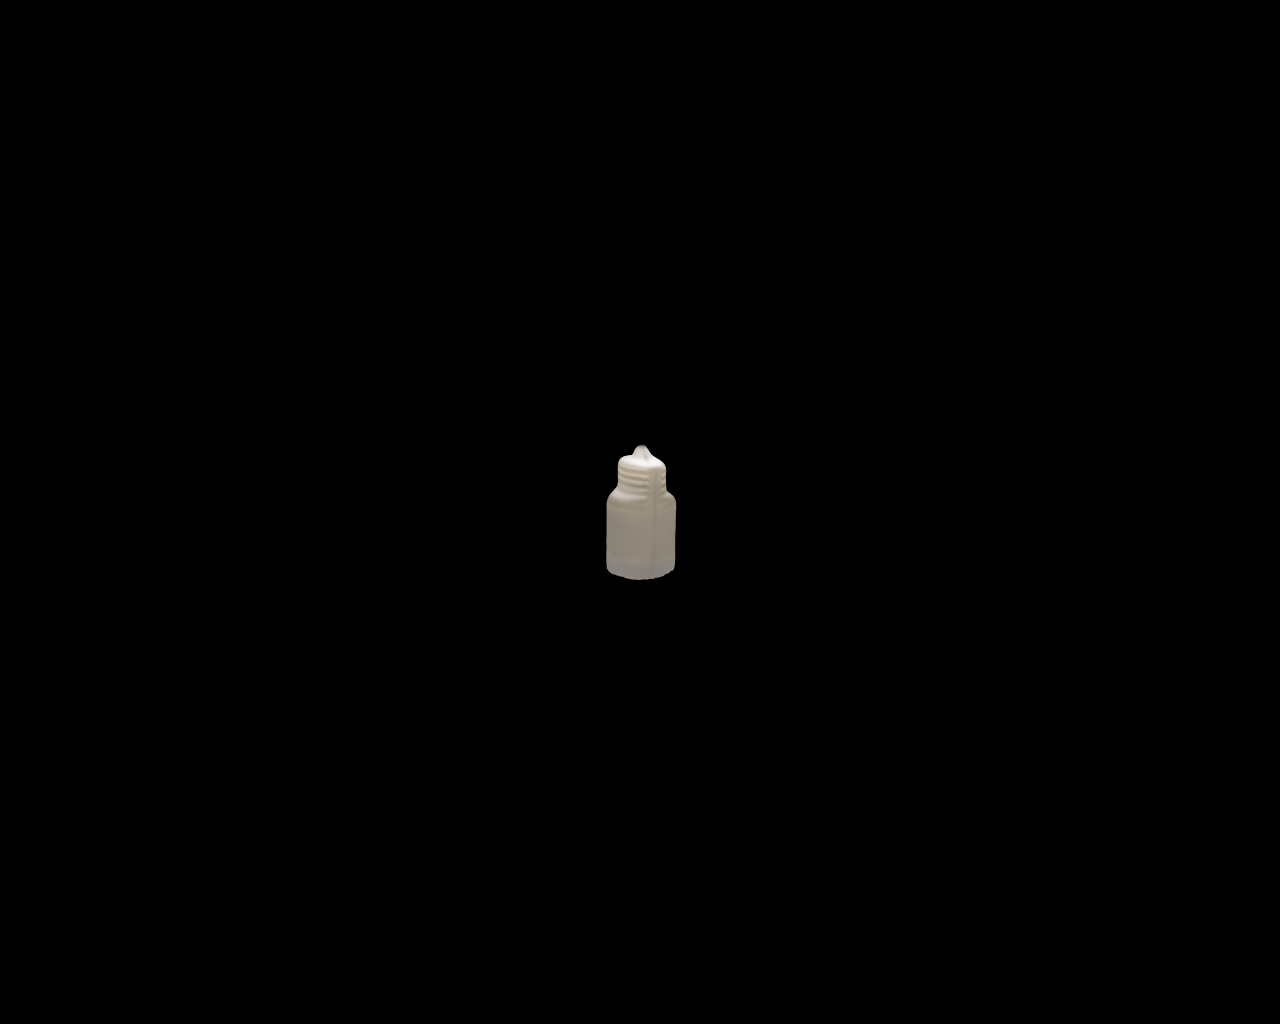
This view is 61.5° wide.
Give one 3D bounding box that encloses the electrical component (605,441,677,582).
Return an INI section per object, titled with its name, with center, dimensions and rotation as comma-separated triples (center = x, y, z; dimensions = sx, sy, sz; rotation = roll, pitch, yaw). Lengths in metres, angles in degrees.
[electrical component]
center = 0.001, -0.003, 0.650
dimensions = 0.043, 0.080, 0.043
rotation = 0, 14, 0
